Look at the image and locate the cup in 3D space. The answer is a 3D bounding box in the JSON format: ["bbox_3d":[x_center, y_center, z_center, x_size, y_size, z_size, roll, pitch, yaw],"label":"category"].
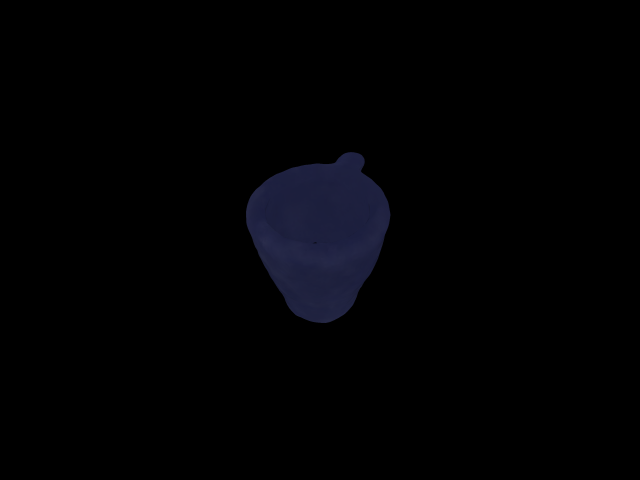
[{"bbox_3d":[0.004,0.001,0.400,0.091,0.095,0.118,15,46,15],"label":"cup"}]
